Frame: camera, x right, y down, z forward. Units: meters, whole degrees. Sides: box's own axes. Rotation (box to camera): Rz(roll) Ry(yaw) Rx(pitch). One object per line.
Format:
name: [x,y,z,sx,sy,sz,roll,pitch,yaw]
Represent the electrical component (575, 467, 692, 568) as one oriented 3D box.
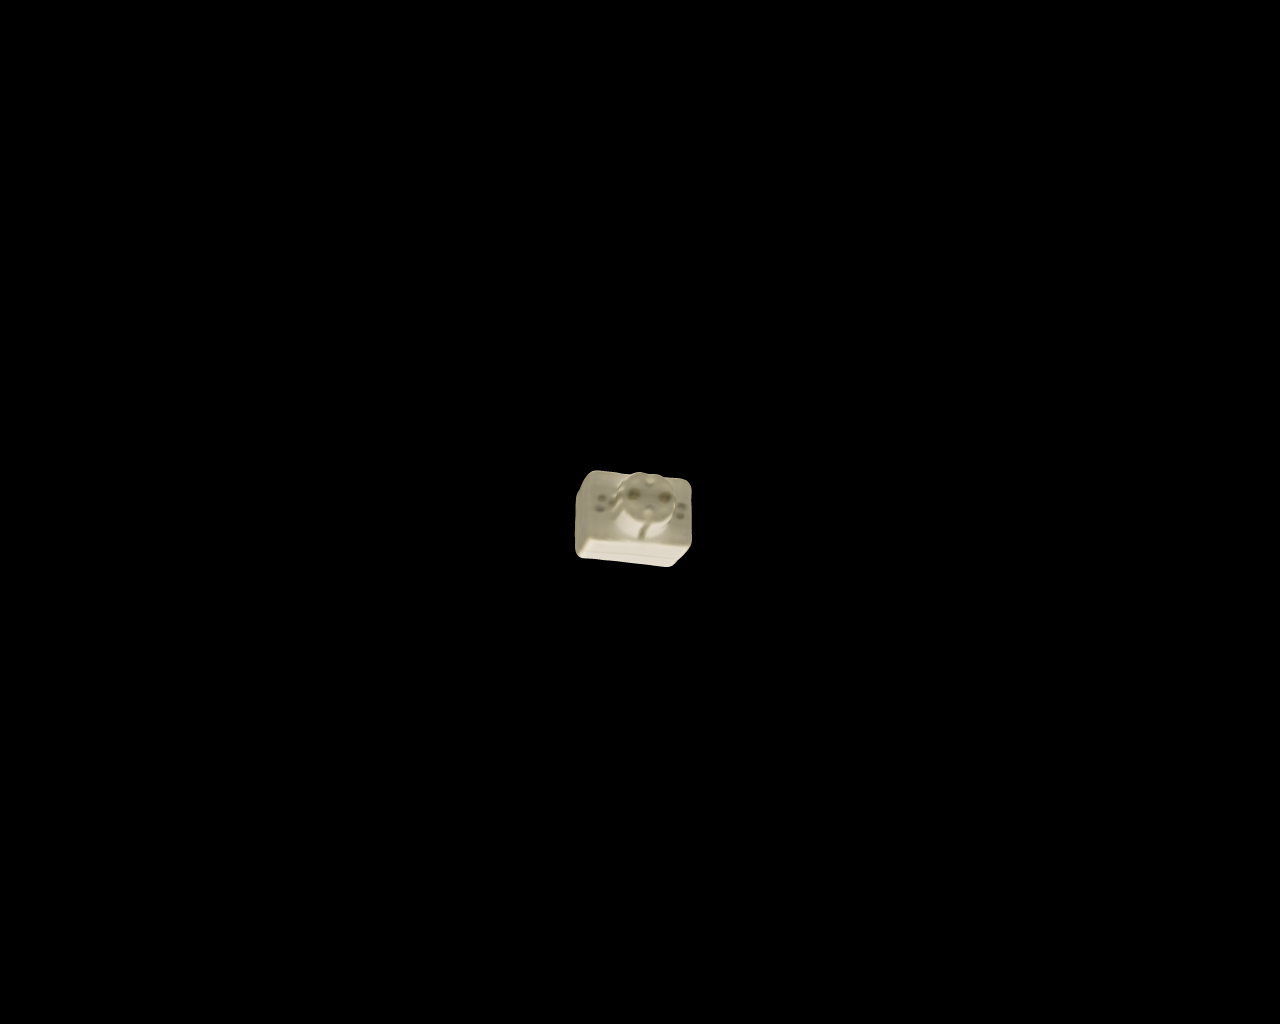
electrical component: [0.001,-0.003,0.650,0.066,0.047,0.076,6,-23,-14]
